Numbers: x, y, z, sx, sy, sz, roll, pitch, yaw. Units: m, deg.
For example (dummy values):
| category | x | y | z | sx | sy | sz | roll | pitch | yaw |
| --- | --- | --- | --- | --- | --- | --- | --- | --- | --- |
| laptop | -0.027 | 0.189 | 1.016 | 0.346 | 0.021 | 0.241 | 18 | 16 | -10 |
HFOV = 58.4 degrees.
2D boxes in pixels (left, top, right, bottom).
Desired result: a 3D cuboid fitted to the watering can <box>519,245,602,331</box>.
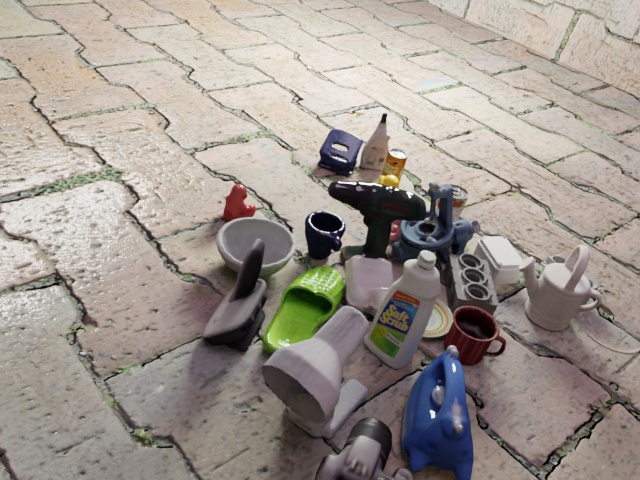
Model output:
| category | x | y | z | sx | sy | sz | roll | pitch | yaw |
| --- | --- | --- | --- | --- | --- | --- | --- | --- | --- |
| watering can | 0.513 | 0.093 | 1.221 | 0.173 | 0.194 | 0.101 | 8 | 38 | -6 |

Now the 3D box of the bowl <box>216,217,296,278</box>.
| category | x | y | z | sx | sy | sz | roll | pitch | yaw |
| --- | --- | --- | --- | --- | --- | --- | --- | --- | --- |
| bowl | -0.138 | 0.028 | 1.214 | 0.167 | 0.075 | 0.167 | 8 | 38 | -6 |

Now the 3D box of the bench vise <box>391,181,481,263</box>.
| category | x | y | z | sx | sy | sz | roll | pitch | yaw |
| --- | --- | --- | --- | --- | --- | --- | --- | --- | --- |
| bench vise | 0.275 | -0.049 | 1.311 | 0.208 | 0.220 | 0.121 | -18 | 47 | -34 |

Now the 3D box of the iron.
| category | x | y | z | sx | sy | sz | roll | pitch | yaw |
| --- | --- | --- | --- | --- | --- | --- | --- | --- | --- |
| iron | 0.211 | 0.263 | 0.963 | 0.118 | 0.141 | 0.258 | 13 | 38 | 1 |

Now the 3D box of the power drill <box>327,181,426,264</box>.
| category | x | y | z | sx | sy | sz | roll | pitch | yaw |
| --- | --- | --- | --- | --- | --- | --- | --- | --- | --- |
| power drill | 0.111 | -0.036 | 1.257 | 0.230 | 0.208 | 0.075 | -1 | 40 | -17 |

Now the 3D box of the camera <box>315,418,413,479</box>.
| category | x | y | z | sx | sy | sz | roll | pitch | yaw |
| --- | --- | --- | --- | --- | --- | --- | --- | --- | --- |
| camera | 0.079 | 0.339 | 0.862 | 0.143 | 0.101 | 0.137 | 22 | 39 | 12 |

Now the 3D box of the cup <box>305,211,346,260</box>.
| category | x | y | z | sx | sy | sz | roll | pitch | yaw |
| --- | --- | --- | --- | --- | --- | --- | --- | --- | --- |
| cup | 0.012 | 0.005 | 1.270 | 0.092 | 0.095 | 0.117 | -11 | 43 | -27 |

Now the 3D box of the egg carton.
| category | x | y | z | sx | sy | sz | roll | pitch | yaw |
| --- | --- | --- | --- | --- | --- | --- | --- | --- | --- |
| egg carton | 0.104 | 0.096 | 1.202 | 0.107 | 0.069 | 0.150 | 8 | 38 | -6 |

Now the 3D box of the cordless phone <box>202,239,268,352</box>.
| category | x | y | z | sx | sy | sz | roll | pitch | yaw |
| --- | --- | --- | --- | --- | --- | --- | --- | --- | --- |
| cordless phone | -0.146 | 0.096 | 1.035 | 0.094 | 0.185 | 0.147 | 16 | 38 | 4 |

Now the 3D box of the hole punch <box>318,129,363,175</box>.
| category | x | y | z | sx | sy | sz | roll | pitch | yaw |
| --- | --- | --- | --- | --- | --- | --- | --- | --- | --- |
| hole punch | 0.059 | -0.247 | 1.605 | 0.108 | 0.091 | 0.101 | 21 | 38 | 10 |

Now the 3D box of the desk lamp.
| category | x | y | z | sx | sy | sz | roll | pitch | yaw |
| --- | --- | --- | --- | --- | --- | --- | --- | --- | --- |
| desk lamp | 0.002 | 0.214 | 0.905 | 0.117 | 0.213 | 0.204 | 30 | 41 | 22 |

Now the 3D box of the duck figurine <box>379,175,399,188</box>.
| category | x | y | z | sx | sy | sz | roll | pitch | yaw |
| --- | --- | --- | --- | --- | --- | --- | --- | --- | --- |
| duck figurine | 0.182 | -0.125 | 1.490 | 0.078 | 0.086 | 0.104 | -14 | 45 | -30 |

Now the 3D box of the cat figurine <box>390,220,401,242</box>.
| category | x | y | z | sx | sy | sz | roll | pitch | yaw |
| --- | --- | --- | --- | --- | --- | --- | --- | --- | --- |
| cat figurine | 0.213 | -0.049 | 1.377 | 0.127 | 0.118 | 0.067 | 19 | 38 | 8 |

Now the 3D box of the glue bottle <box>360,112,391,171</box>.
| category | x | y | z | sx | sy | sz | roll | pitch | yaw |
| --- | --- | --- | --- | --- | --- | --- | --- | --- | --- |
| glue bottle | 0.165 | -0.278 | 1.607 | 0.078 | 0.173 | 0.037 | 8 | 38 | -6 |

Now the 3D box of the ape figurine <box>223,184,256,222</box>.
| category | x | y | z | sx | sy | sz | roll | pitch | yaw |
| --- | --- | --- | --- | --- | --- | --- | --- | --- | --- |
| ape figurine | -0.189 | -0.089 | 1.332 | 0.077 | 0.092 | 0.076 | 37 | 44 | 28 |
